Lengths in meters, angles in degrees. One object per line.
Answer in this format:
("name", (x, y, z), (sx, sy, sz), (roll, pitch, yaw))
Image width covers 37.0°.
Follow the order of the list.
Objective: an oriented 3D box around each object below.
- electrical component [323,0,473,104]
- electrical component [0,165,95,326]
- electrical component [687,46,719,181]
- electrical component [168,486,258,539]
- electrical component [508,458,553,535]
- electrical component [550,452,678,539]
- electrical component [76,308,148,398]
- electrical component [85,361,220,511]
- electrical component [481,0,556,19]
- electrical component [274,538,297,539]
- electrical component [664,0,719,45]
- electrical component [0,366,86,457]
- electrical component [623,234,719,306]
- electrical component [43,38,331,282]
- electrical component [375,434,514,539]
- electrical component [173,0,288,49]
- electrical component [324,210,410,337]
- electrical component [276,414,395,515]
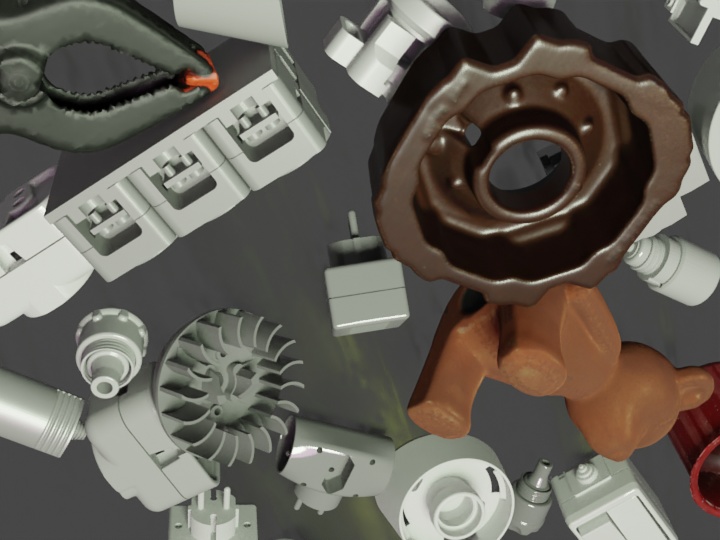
("electrical component", (0.027, -0.130, 0.616), (0.078, 0.058, 0.057), (30, 116, -23))
("electrical component", (-0.203, -0.011, 0.658), (0.095, 0.053, 0.059), (-31, 120, 11))
("electrical component", (0.256, -0.101, 0.662), (0.108, 0.060, 0.108), (-3, 122, -6))
("electrical component", (-0.109, 0.190, 0.798), (0.066, 0.047, 0.076), (1, 121, -8))
("electrical component", (0.132, 0.172, 0.828), (0.035, 0.035, 0.061), (11, 117, -14))
("electrical component", (0.194, 0.185, 0.829), (0.062, 0.061, 0.096), (-32, 120, 12))
("electrical component", (-0.164, 0.058, 0.701), (0.048, 0.062, 0.048), (-3, 122, -5))
("electrical component", (-0.146, 0.118, 0.745), (0.059, 0.053, 0.095), (-25, 121, 8))
("electrical component", (0.096, -0.172, 0.607), (0.043, 0.043, 0.062), (11, 118, -14))
("electrical component", (-0.055, 0.268, 0.821), (0.108, 0.108, 0.060), (-37, 125, 15))
("electrical component", (0.193, -0.177, 0.619), (0.064, 0.042, 0.081), (16, 117, -12))
("electrical component", (-0.223, 0.096, 0.727), (0.081, 0.043, 0.043), (26, 115, -22))
("electrical component", (0.206, -0.005, 0.726), (0.078, 0.040, 0.040), (22, 116, -20))
("electrical component", (-0.097, -0.067, 0.617), (0.150, 0.089, 0.061), (-31, 120, 11))
("electrical component", (0.065, 0.171, 0.815), (0.099, 0.064, 0.099), (-5, 110, -13))
("electrical component", (-0.065, -0.168, 0.557), (0.064, 0.099, 0.099), (5, 121, -3))
("electrical component", (0.000, 0.000, 0.687), (0.047, 0.083, 0.075), (-9, 84, -3))
("electrical component", (-0.025, 0.148, 0.787), (0.077, 0.043, 0.079), (16, 118, -17))
